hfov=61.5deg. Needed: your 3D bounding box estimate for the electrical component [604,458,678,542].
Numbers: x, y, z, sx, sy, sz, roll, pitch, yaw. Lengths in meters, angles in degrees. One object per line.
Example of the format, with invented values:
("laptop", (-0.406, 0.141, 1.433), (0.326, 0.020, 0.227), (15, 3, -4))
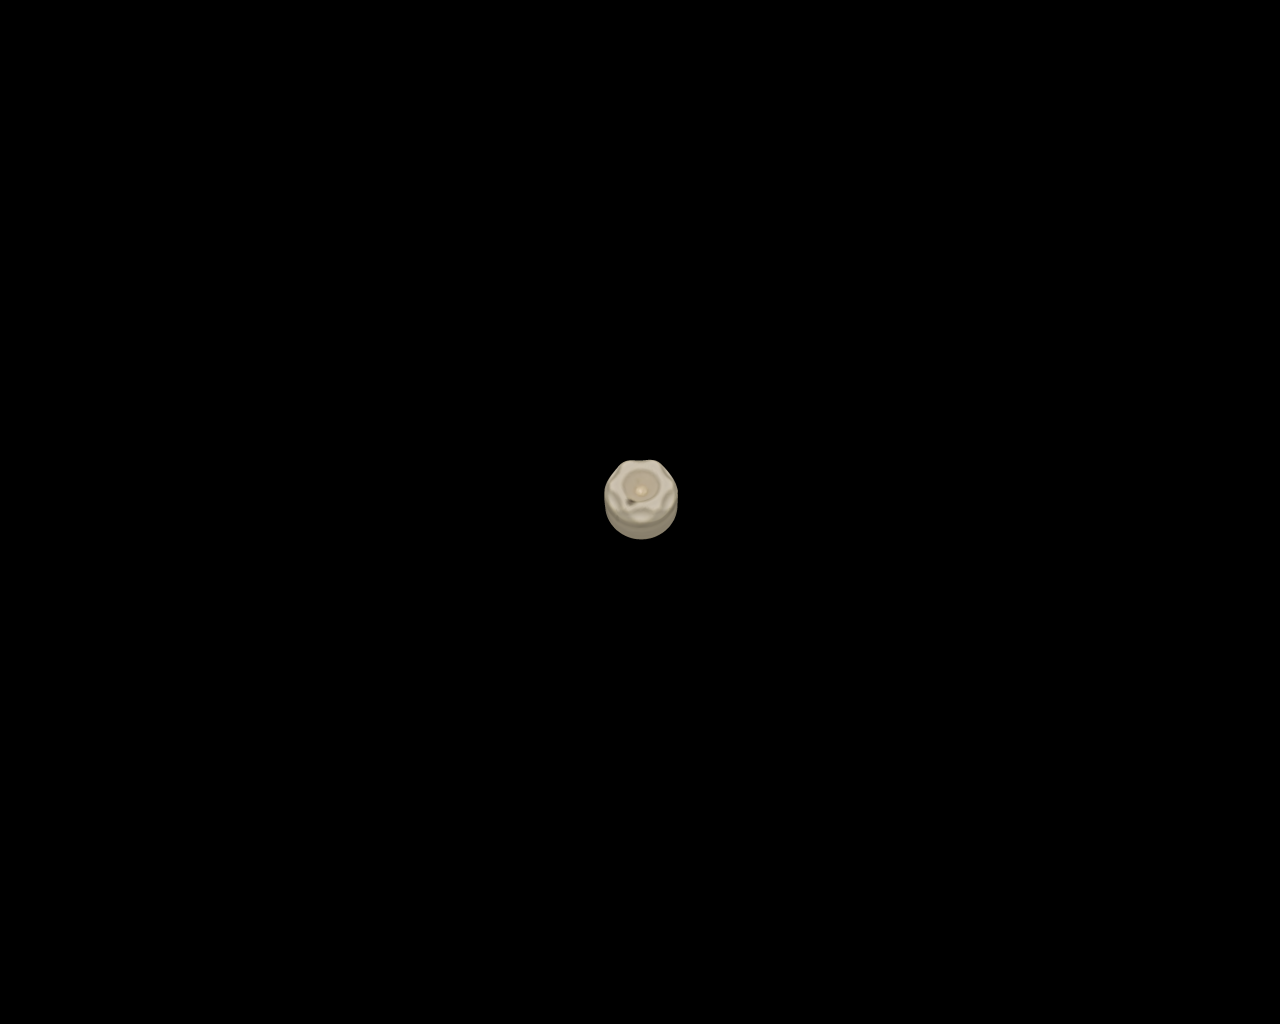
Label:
("electrical component", (0.001, -0.003, 0.650), (0.043, 0.043, 0.062), (0, -27, 0))
